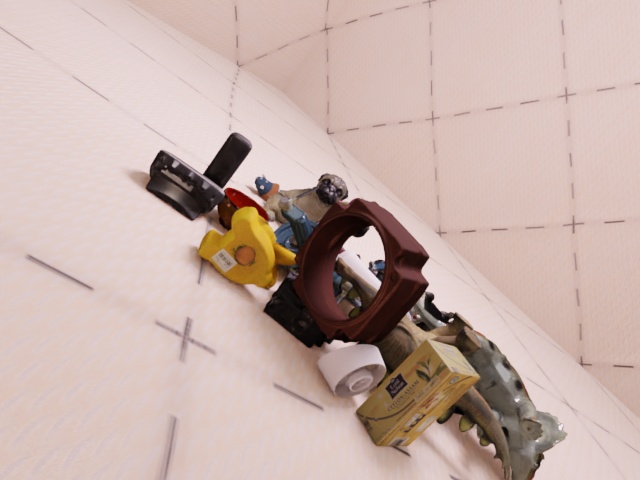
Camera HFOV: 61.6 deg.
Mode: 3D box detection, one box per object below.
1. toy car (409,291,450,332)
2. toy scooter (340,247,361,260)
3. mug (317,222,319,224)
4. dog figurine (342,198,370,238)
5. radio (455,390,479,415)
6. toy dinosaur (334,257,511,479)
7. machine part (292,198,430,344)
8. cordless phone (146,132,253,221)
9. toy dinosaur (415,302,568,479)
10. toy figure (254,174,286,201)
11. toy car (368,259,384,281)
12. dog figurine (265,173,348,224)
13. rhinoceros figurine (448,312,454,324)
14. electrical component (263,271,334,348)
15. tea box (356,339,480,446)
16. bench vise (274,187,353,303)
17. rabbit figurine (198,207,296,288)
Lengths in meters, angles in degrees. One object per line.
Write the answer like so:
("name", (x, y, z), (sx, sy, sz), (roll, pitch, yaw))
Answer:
("toy car", (0.229, 0.168, 1.127), (0.201, 0.056, 0.073), (45, 46, -50))
("toy scooter", (0.049, 0.040, 1.324), (0.184, 0.075, 0.135), (44, 16, 7))
("mug", (-0.002, -0.004, 1.200), (0.081, 0.109, 0.107), (28, 38, 22))
("dog figurine", (0.041, -0.073, 1.414), (0.191, 0.108, 0.219), (41, -10, 1))
("radio", (0.325, 0.307, 1.152), (0.229, 0.073, 0.131), (27, 40, -36))
("toy dinosaur", (0.180, 0.207, 0.927), (0.472, 0.198, 0.105), (43, 15, 14))
("machine part", (0.059, 0.050, 0.869), (0.087, 0.201, 0.201), (19, 26, -46))
("cordless phone", (-0.225, -0.143, 1.005), (0.146, 0.184, 0.089), (36, 21, -12))
("toy dinosaur", (0.323, 0.266, 1.017), (0.192, 0.131, 0.405), (11, 48, -62))
("toy figure", (-0.111, -0.116, 1.428), (0.154, 0.057, 0.064), (29, 12, -17))
("toy car", (0.169, 0.126, 1.303), (0.161, 0.103, 0.109), (33, 16, -13))
("dog figurine", (-0.036, -0.108, 1.329), (0.172, 0.190, 0.121), (42, 16, 16))
("rhinoceros figurine", (0.293, 0.228, 1.306), (0.190, 0.112, 0.073), (32, -17, 24))
("electrical component", (-0.024, 0.127, 0.951), (0.134, 0.058, 0.115), (38, 17, -4))
("tea box", (0.150, 0.237, 0.826), (0.098, 0.169, 0.068), (25, 21, -47))
("bench vise", (-0.025, 0.017, 1.053), (0.224, 0.129, 0.240), (43, -21, 40))
("rabbit figurine", (-0.115, 0.005, 0.966), (0.162, 0.122, 0.173), (40, 14, -16))
